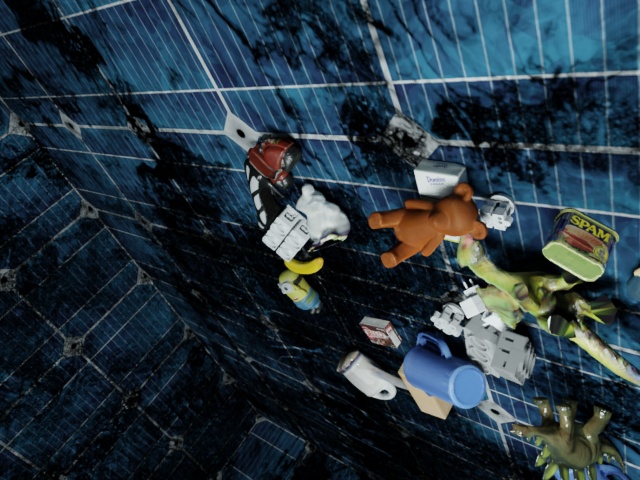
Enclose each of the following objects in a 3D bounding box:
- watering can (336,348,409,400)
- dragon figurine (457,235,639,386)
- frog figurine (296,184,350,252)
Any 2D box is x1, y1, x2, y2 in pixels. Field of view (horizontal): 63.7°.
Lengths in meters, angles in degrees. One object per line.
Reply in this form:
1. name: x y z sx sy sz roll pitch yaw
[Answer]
1. watering can: 0.181 0.465 1.783 0.224 0.106 0.341 40 151 1
2. dragon figurine: 0.418 0.136 0.995 0.409 0.123 0.241 47 166 -5
3. frog figurine: 0.004 -0.065 1.295 0.135 0.123 0.161 126 130 -68
